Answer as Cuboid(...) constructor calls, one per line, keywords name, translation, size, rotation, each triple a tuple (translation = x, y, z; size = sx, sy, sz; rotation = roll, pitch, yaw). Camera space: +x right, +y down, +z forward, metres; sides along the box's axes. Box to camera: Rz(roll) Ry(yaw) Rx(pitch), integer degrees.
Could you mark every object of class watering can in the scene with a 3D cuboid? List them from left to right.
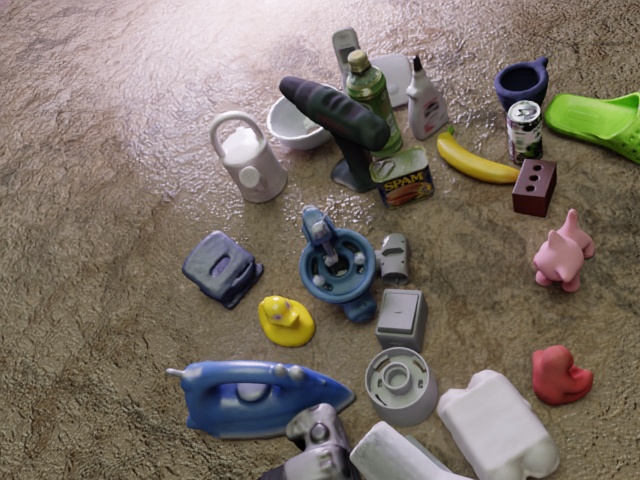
Cuboid(name="watering can", translation=(-0.139, -0.164, 1.102), size=(0.101, 0.195, 0.172), rotation=(-39, 50, -9))

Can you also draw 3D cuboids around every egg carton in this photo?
Cuboid(name="egg carton", translation=(0.225, 0.243, 0.729), size=(0.107, 0.070, 0.150), rotation=(-31, 49, -2))

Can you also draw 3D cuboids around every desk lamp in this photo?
Cuboid(name="desk lamp", translation=(0.119, 0.294, 0.639), size=(0.118, 0.214, 0.202), rotation=(-44, 51, -13))

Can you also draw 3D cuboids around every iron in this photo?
Cuboid(name="iron", translation=(-0.090, 0.211, 0.835), size=(0.257, 0.142, 0.118), rotation=(-9, 52, 16))

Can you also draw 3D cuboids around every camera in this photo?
Cuboid(name="camera", translation=(-0.024, 0.307, 0.762), size=(0.136, 0.101, 0.143), rotation=(-23, 50, 4))

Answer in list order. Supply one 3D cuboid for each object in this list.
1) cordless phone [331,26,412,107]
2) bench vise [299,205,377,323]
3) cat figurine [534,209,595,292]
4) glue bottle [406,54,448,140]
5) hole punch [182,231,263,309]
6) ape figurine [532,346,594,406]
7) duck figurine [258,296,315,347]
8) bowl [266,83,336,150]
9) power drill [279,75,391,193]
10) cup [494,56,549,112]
Cuboid(name="cordless phone", translation=(0.105, -0.350, 1.147), size=(0.147, 0.185, 0.094), rotation=(-12, 51, 14))
Cuboid(name="bench vise", translation=(-0.001, 0.011, 0.897), size=(0.121, 0.220, 0.206), rotation=(-42, 51, -11))
Cuboid(name="cat figurine", translation=(0.347, 0.015, 0.818), size=(0.067, 0.118, 0.128), rotation=(14, 62, 30))
Cuboid(name="glue bottle", translation=(0.191, -0.269, 1.060), size=(0.078, 0.174, 0.037), rotation=(-41, 50, -11))
Cuboid(name="hole punch", translation=(-0.173, 0.051, 1.022), size=(0.100, 0.091, 0.109), rotation=(26, 68, 35))
Cuboid(name="ape figurine", translation=(0.306, 0.167, 0.738), size=(0.076, 0.092, 0.077), rotation=(-36, 50, -7))
Cuboid(name="duck figurine", translation=(-0.065, 0.120, 0.929), size=(0.104, 0.086, 0.077), rotation=(25, 68, 35))
Cuboid(name="bowl", translation=(-0.022, -0.244, 1.193), size=(0.167, 0.075, 0.167), rotation=(-11, 52, 15))
Cuboid(name="power drill", translation=(0.037, -0.189, 1.039), size=(0.228, 0.209, 0.076), rotation=(28, 69, 36))
Cuboid(name="cup", translation=(0.372, -0.266, 1.034), size=(0.118, 0.095, 0.091), rotation=(-45, 51, -14))
